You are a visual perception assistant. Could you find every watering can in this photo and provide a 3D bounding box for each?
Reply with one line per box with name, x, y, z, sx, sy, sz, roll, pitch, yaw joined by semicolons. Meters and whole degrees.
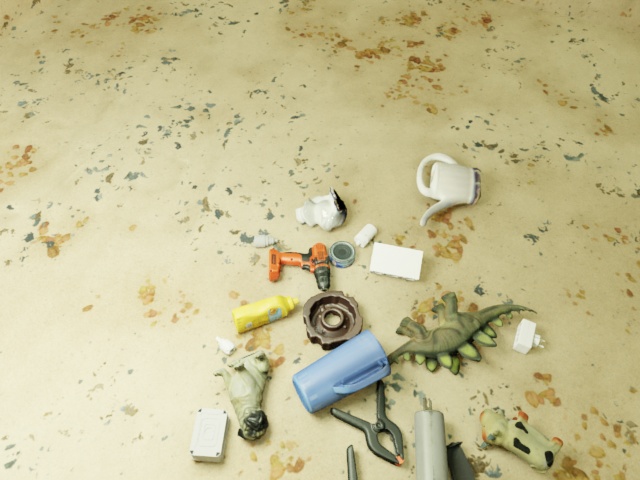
watering can;0.441;-0.166;1.766;0.224;0.101;0.356;9;53;3

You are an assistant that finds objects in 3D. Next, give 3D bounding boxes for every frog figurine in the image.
frog figurine;0.005;-0.086;1.703;0.158;0.121;0.140;-31;63;18
